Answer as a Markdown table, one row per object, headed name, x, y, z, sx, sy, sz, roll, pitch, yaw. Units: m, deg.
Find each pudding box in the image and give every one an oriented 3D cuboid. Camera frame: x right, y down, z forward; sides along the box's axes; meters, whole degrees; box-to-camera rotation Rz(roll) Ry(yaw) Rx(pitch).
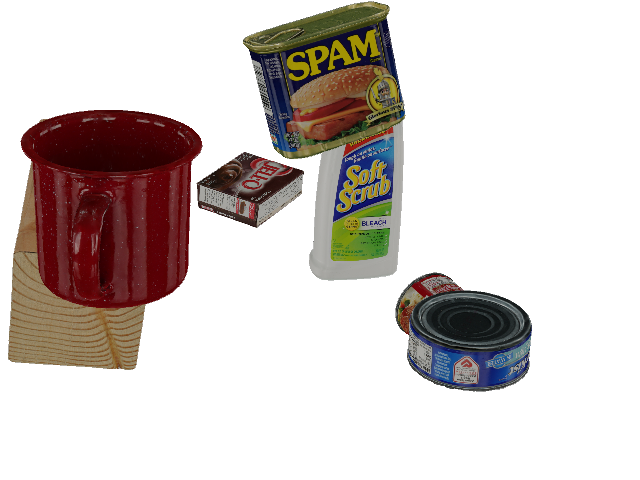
| name | x | y | z | sx | sy | sz | roll | pitch | yaw |
| --- | --- | --- | --- | --- | --- | --- | --- | --- | --- |
| pudding box | -0.086 | -0.064 | 1.321 | 0.090 | 0.039 | 0.113 | 18 | 35 | 23 |

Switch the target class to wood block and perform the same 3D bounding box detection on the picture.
| name | x | y | z | sx | sy | sz | roll | pitch | yaw |
| --- | --- | --- | --- | --- | --- | --- | --- | --- | --- |
| wood block | -0.177 | -0.004 | 0.801 | 0.090 | 0.091 | 0.206 | 6 | 30 | -13 |

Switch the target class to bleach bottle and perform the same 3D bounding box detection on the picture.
| name | x | y | z | sx | sy | sz | roll | pitch | yaw |
| --- | --- | --- | --- | --- | --- | --- | --- | --- | --- |
| bleach bottle | 0.039 | -0.083 | 1.155 | 0.102 | 0.251 | 0.068 | -3 | 25 | -7 |

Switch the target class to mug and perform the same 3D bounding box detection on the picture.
| name | x | y | z | sx | sy | sz | roll | pitch | yaw |
| --- | --- | --- | --- | --- | --- | --- | --- | --- | --- |
| mug | -0.111 | -0.011 | 0.563 | 0.093 | 0.081 | 0.117 | 3 | 26 | -3 |

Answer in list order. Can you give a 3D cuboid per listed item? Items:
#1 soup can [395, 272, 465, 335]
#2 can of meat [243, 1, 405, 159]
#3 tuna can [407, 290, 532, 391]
| name | x | y | z | sx | sy | sz | roll | pitch | yaw |
| --- | --- | --- | --- | --- | --- | --- | --- | --- | --- |
| soup can | 0.123 | 0.082 | 0.979 | 0.068 | 0.068 | 0.102 | 0 | 25 | -30 |
| can of meat | 0.005 | -0.113 | 0.754 | 0.102 | 0.084 | 0.057 | -20 | 23 | -15 |
| tuna can | 0.104 | 0.068 | 0.744 | 0.086 | 0.034 | 0.086 | 0 | 25 | 0 |
